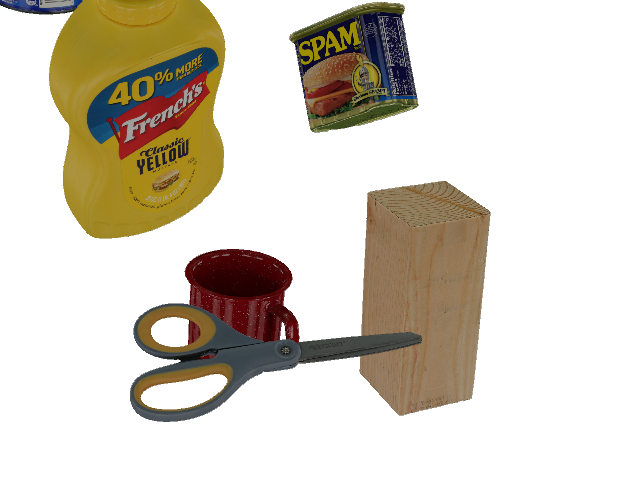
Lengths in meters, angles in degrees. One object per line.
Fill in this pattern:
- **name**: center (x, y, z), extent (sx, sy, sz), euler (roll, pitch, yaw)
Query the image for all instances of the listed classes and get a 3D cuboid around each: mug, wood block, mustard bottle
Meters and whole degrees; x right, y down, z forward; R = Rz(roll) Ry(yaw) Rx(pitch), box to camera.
- **mug**: center (-0.065, 0.068, 0.932), extent (0.117, 0.081, 0.093), euler (23, 30, 32)
- **wood block**: center (0.101, 0.056, 1.059), extent (0.090, 0.206, 0.091), euler (-9, 27, -22)
- **mustard bottle**: center (-0.097, -0.084, 0.580), extent (0.096, 0.058, 0.192), euler (-25, -29, -23)

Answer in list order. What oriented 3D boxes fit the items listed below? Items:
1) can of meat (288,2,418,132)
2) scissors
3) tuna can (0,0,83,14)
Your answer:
- **can of meat**: center (0.028, -0.141, 0.885), extent (0.102, 0.084, 0.057), euler (-12, -3, 44)
- **scissors**: center (-0.039, 0.065, 0.731), extent (0.201, 0.096, 0.016), euler (-19, -34, -20)
- **tuna can**: center (-0.207, -0.200, 0.792), extent (0.086, 0.034, 0.086), euler (6, 36, -4)
